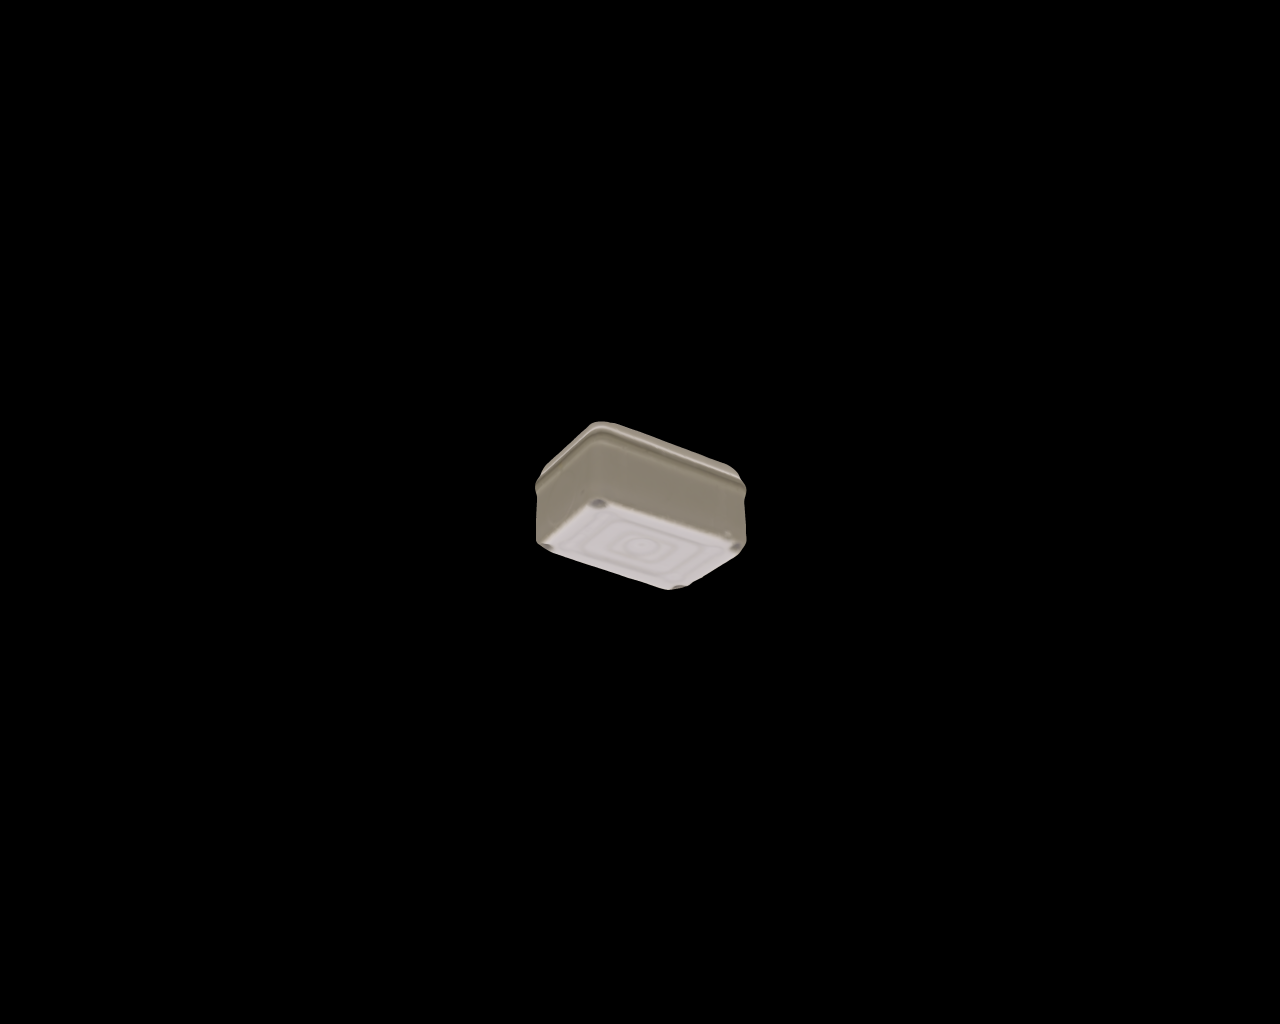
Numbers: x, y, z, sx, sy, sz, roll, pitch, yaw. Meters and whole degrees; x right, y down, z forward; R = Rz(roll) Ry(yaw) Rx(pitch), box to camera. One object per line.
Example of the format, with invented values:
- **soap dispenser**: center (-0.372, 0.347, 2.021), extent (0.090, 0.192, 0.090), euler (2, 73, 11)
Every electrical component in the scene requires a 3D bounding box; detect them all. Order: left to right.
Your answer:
- **electrical component**: center (0.001, -0.003, 0.650), extent (0.113, 0.057, 0.078), euler (19, -36, -29)
